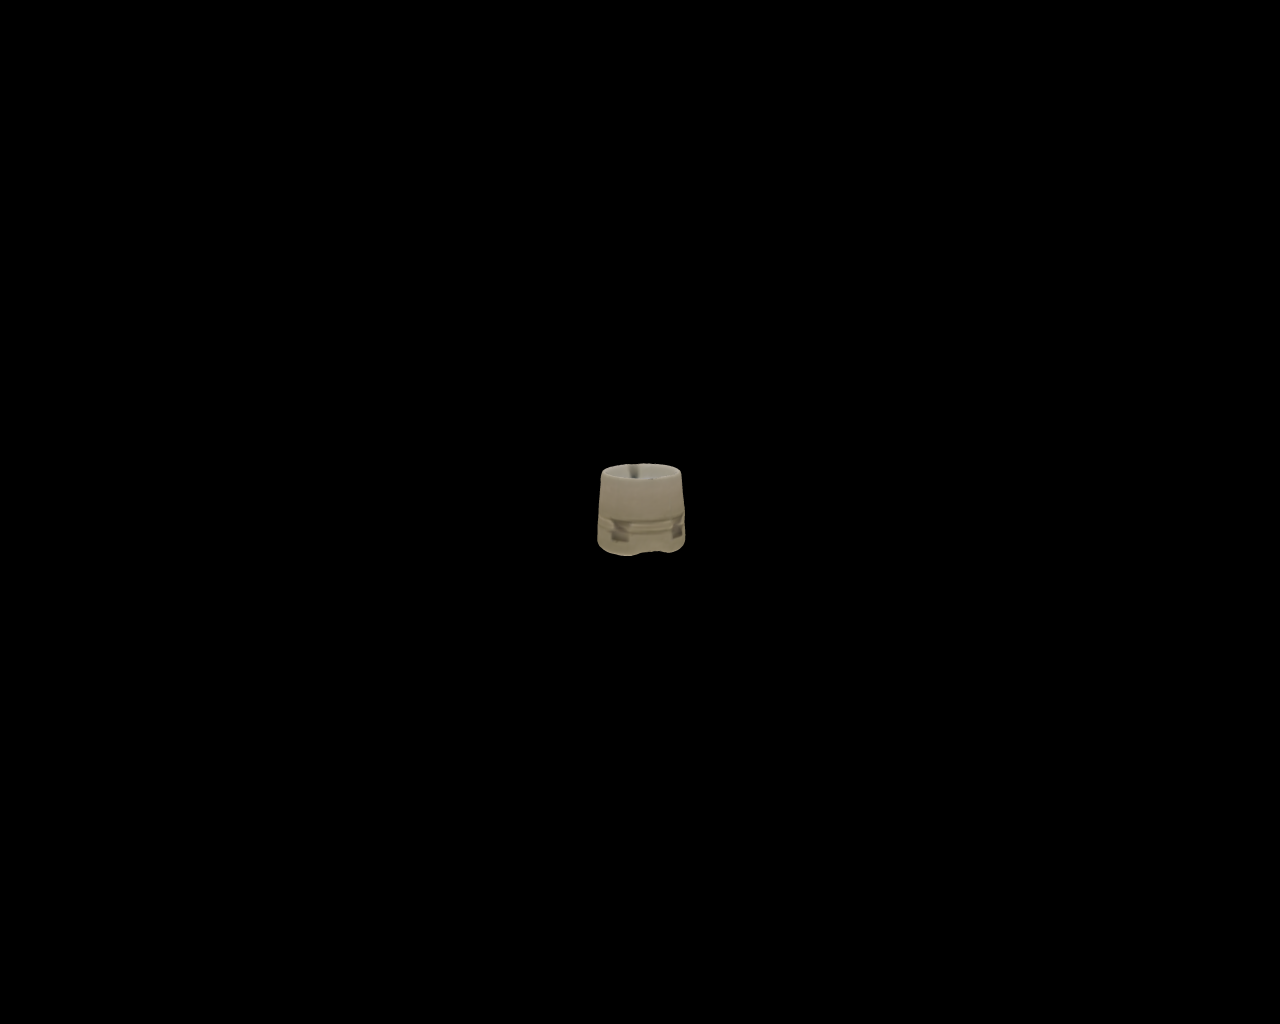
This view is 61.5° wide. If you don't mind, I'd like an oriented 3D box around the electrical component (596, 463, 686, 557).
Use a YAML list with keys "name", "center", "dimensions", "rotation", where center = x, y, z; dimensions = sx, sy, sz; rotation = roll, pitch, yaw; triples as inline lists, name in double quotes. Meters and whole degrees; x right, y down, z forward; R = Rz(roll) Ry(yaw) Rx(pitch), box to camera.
- name: "electrical component"
  center: [0.001, -0.003, 0.650]
  dimensions: [0.055, 0.047, 0.055]
  rotation: [0, 13, 0]
